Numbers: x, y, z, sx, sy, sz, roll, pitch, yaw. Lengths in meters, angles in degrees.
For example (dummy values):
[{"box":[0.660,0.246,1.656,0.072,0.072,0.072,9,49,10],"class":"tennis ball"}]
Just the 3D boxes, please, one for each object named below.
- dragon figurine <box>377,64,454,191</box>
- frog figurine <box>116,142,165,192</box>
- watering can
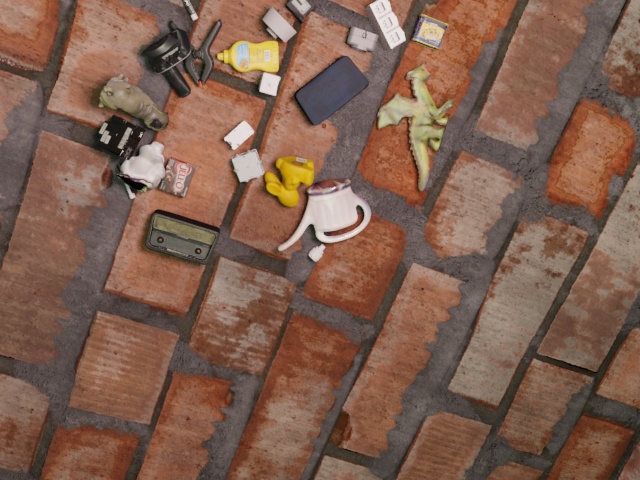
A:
[{"box":[0.312,-0.392,1.758,0.243,0.123,0.407,19,100,6],"class":"dragon figurine"},{"box":[-0.569,-0.243,1.675,0.137,0.120,0.162,10,63,11],"class":"frog figurine"},{"box":[0.005,-0.089,1.770,0.348,0.105,0.221,-15,106,-9],"class":"watering can"}]
